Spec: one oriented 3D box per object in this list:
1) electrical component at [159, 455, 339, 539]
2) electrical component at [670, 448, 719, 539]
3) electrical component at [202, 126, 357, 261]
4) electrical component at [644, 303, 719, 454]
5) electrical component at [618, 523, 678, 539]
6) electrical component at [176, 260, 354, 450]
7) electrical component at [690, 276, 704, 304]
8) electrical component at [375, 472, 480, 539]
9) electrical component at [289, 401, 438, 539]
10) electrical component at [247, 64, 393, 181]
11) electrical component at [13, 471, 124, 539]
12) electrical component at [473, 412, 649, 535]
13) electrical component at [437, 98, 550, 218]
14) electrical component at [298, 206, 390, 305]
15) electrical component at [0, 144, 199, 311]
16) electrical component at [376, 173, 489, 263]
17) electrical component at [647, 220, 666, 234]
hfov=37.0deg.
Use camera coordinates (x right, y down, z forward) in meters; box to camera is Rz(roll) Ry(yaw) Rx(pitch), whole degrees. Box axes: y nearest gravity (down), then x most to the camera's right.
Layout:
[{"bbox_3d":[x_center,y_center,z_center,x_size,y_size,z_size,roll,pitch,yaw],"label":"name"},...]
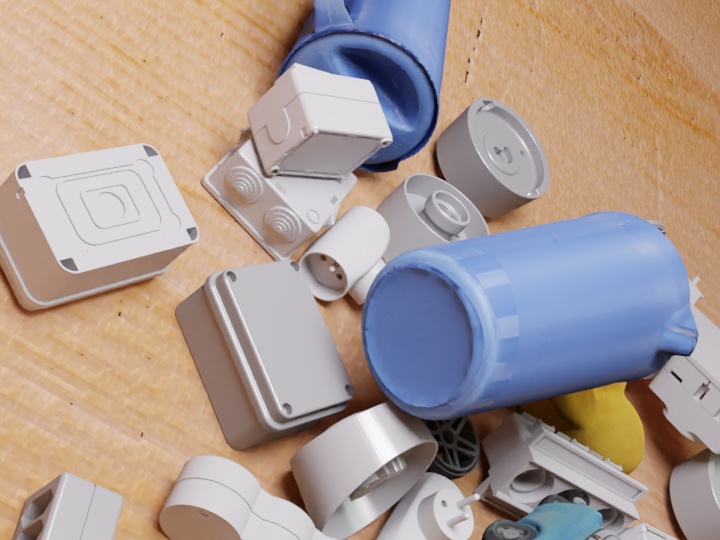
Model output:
[{"bbox_3d":[-0.062,0.179,0.643,0.138,0.052,0.073,40,42,-17],"label":"electrical component"},{"bbox_3d":[0.335,0.220,1.003,0.108,0.060,0.108,25,48,-31],"label":"electrical component"},{"bbox_3d":[-0.058,-0.068,0.822,0.099,0.048,0.099,46,40,-10],"label":"electrical component"},{"bbox_3d":[0.310,0.089,1.025,0.105,0.060,0.186,3,37,-44],"label":"electrical component"},{"bbox_3d":[0.238,0.256,0.887,0.096,0.061,0.061,31,45,-37],"label":"electrical component"},{"bbox_3d":[-0.063,0.055,0.724,0.078,0.057,0.113,-10,71,-48],"label":"electrical component"},{"bbox_3d":[0.326,0.021,1.148,0.063,0.042,0.081,55,39,3],"label":"electrical component"},{"bbox_3d":[0.051,0.174,0.738,0.043,0.079,0.077,49,40,-7],"label":"electrical component"},{"bbox_3d":[0.004,0.130,0.711,0.099,0.099,0.064,-10,65,-48],"label":"electrical component"},{"bbox_3d":[-0.026,-0.108,0.792,0.096,0.062,0.061,0,64,-45],"label":"electrical component"},{"bbox_3d":[-0.146,0.165,0.573,0.076,0.047,0.083,32,45,-26],"label":"electrical component"},{"bbox_3d":[0.158,0.167,0.860,0.121,0.078,0.063,31,23,-26],"label":"electrical component"},{"bbox_3d":[0.120,-0.100,1.011,0.108,0.060,0.108,25,48,-31],"label":"electrical component"},{"bbox_3d":[0.000,0.000,0.836,0.079,0.043,0.077,49,40,-7],"label":"electrical component"},{"bbox_3d":[-0.169,-0.028,0.675,0.113,0.057,0.078,-19,78,-49],"label":"electrical component"},{"bbox_3d":[0.061,-0.032,0.922,0.099,0.064,0.099,27,35,-21],"label":"electrical component"},{"bbox_3d":[0.274,-0.016,1.093,0.080,0.080,0.051,8,63,-42],"label":"electrical component"}]
